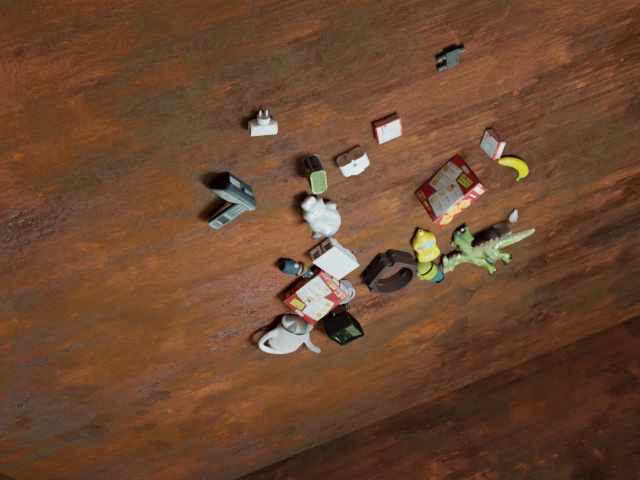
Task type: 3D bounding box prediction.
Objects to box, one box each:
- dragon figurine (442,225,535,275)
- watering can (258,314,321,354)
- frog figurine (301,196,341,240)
[{"bbox_3d":[0.679,0.022,2.190,0.241,0.125,0.402,28,127,-17],"label":"dragon figurine"},{"bbox_3d":[-0.104,0.430,2.284,0.347,0.106,0.220,10,128,-34],"label":"watering can"},{"bbox_3d":[0.005,-0.090,1.780,0.139,0.123,0.156,-43,138,-29],"label":"frog figurine"}]
